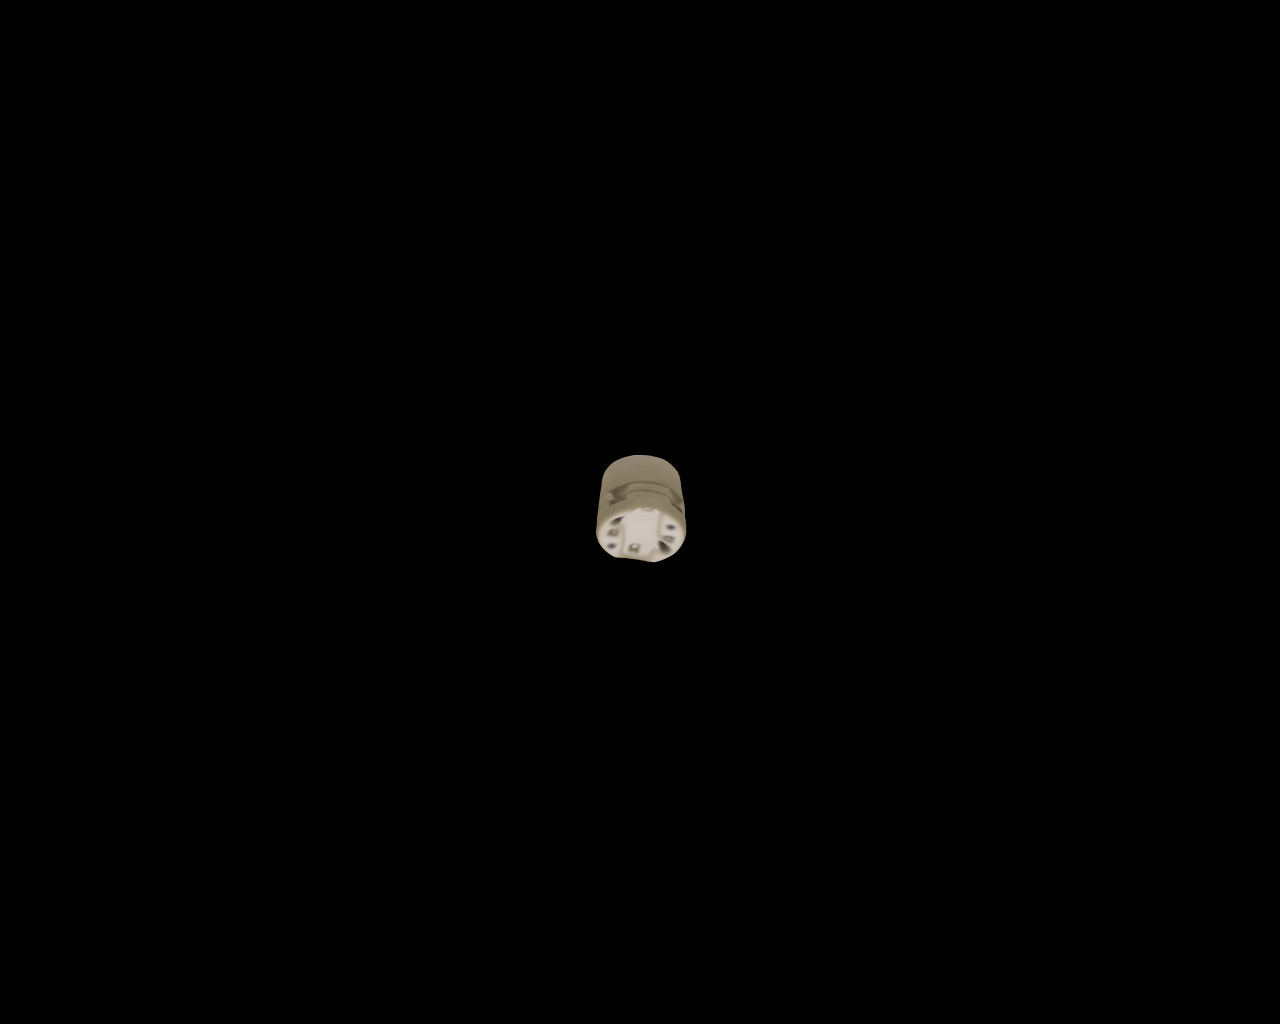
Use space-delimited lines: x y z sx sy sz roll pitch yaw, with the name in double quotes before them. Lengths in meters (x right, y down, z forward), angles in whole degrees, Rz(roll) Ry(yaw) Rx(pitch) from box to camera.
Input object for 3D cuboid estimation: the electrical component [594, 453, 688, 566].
"electrical component" 0.001 -0.003 0.650 0.055 0.047 0.055 0 -40 0
